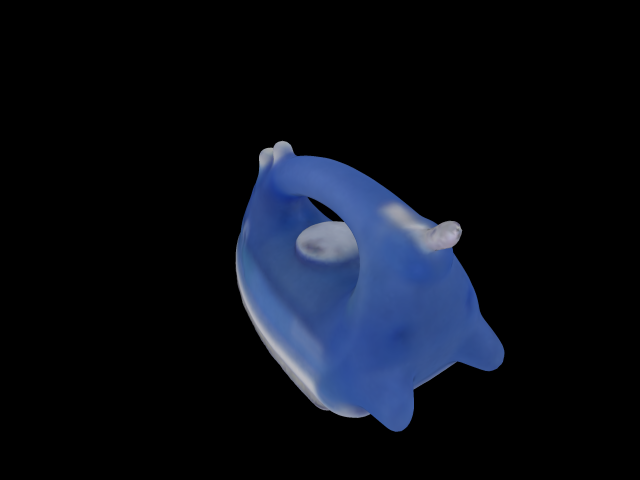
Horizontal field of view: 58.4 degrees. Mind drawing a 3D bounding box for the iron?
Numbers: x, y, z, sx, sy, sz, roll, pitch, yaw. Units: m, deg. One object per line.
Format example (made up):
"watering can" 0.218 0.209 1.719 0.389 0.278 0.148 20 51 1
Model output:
"iron" 0.004 0.001 0.400 0.119 0.141 0.257 -22 39 -29
